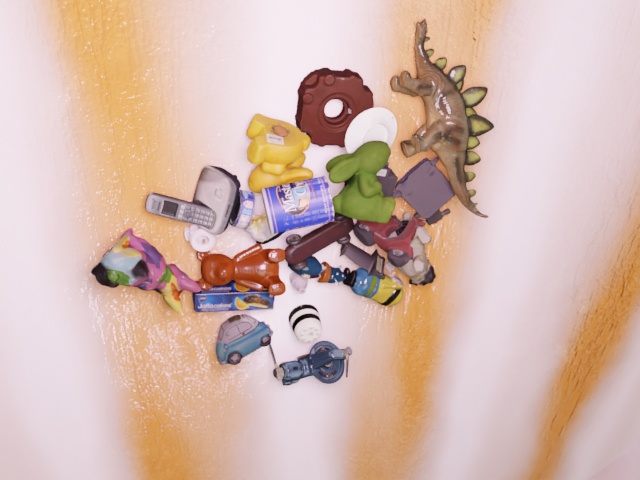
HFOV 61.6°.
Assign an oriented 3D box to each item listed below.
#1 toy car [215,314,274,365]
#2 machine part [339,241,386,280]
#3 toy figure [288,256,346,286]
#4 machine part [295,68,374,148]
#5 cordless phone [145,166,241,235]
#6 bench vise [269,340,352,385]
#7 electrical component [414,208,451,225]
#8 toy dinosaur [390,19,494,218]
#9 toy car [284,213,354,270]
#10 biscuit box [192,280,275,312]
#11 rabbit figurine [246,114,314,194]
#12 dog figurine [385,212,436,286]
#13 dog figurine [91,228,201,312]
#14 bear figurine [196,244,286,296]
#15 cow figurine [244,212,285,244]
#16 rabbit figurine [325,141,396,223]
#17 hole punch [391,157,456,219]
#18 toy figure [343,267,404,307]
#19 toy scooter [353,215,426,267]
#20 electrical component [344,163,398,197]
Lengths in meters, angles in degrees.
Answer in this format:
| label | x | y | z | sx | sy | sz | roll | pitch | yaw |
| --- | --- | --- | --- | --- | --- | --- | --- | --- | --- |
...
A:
| label | x | y | z | sx | sy | sz | roll | pitch | yaw |
| --- | --- | --- | --- | --- | --- | --- | --- | --- | --- |
| toy car | -0.209 | 0.248 | 1.404 | 0.162 | 0.109 | 0.102 | -28 | 108 | -8 |
| machine part | 0.114 | 0.045 | 1.389 | 0.139 | 0.084 | 0.039 | 29 | 137 | -21 |
| toy figure | -0.006 | 0.075 | 1.375 | 0.154 | 0.058 | 0.064 | 23 | 91 | -24 |
| machine part | 0.032 | -0.282 | 1.159 | 0.179 | 0.056 | 0.179 | -8 | 125 | -12 |
| cordless phone | -0.277 | -0.099 | 1.171 | 0.184 | 0.089 | 0.146 | 13 | 118 | -19 |
| bench vise | -0.007 | 0.335 | 1.481 | 0.223 | 0.129 | 0.240 | 12 | 150 | -32 |
| electrical component | 0.291 | -0.069 | 1.393 | 0.094 | 0.021 | 0.063 | -28 | 126 | 1 |
| toy dinosaur | 0.282 | -0.248 | 1.197 | 0.199 | 0.105 | 0.470 | -18 | 111 | -8 |
| toy car | -0.003 | -0.004 | 1.313 | 0.202 | 0.053 | 0.089 | -31 | 126 | -23 |
| biscuit box | -0.217 | 0.139 | 1.353 | 0.203 | 0.063 | 0.059 | -1 | 121 | -16 |
| rabbit figurine | -0.099 | -0.173 | 1.175 | 0.162 | 0.122 | 0.173 | 2 | 136 | -28 |
| dog figurine | 0.250 | 0.028 | 1.418 | 0.190 | 0.121 | 0.172 | 25 | 78 | -63 |
| dog figurine | -0.380 | 0.083 | 1.205 | 0.219 | 0.192 | 0.108 | 39 | 99 | -17 |
| bear figurine | -0.191 | 0.070 | 1.281 | 0.196 | 0.132 | 0.120 | 0 | 97 | -21 |
| cow figurine | -0.091 | -0.051 | 1.264 | 0.167 | 0.068 | 0.098 | -27 | 131 | 5 |
| rabbit figurine | 0.091 | -0.139 | 1.177 | 0.159 | 0.121 | 0.170 | 9 | 110 | -11 |
| hole punch | 0.256 | -0.129 | 1.317 | 0.142 | 0.092 | 0.115 | -41 | 98 | 15 |
| toy figure | 0.143 | 0.123 | 1.438 | 0.180 | 0.082 | 0.089 | 14 | 119 | -27 |
| toy scooter | 0.178 | -0.023 | 1.314 | 0.135 | 0.184 | 0.075 | -43 | 142 | -12 |
| electrical component | 0.118 | -0.131 | 1.280 | 0.115 | 0.058 | 0.134 | 6 | 120 | -22 |
